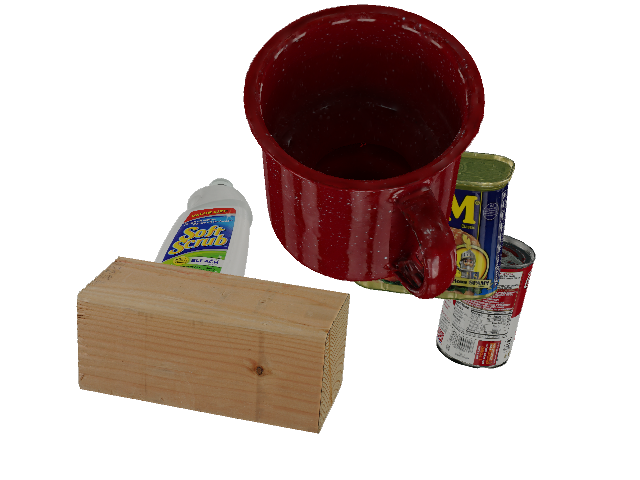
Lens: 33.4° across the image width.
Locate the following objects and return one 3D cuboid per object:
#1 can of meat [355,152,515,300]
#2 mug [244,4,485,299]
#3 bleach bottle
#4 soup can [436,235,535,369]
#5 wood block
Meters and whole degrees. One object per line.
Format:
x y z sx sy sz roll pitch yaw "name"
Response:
0.070 -0.012 0.691 0.102 0.084 0.057 7 24 14 "can of meat"
0.023 -0.027 0.437 0.093 0.117 0.081 -24 -29 -14 "mug"
-0.130 0.012 1.150 0.102 0.068 0.250 -1 35 3 "bleach bottle"
0.142 0.052 0.926 0.068 0.102 0.068 8 24 -4 "soup can"
-0.088 0.084 0.886 0.206 0.091 0.090 9 23 11 "wood block"
